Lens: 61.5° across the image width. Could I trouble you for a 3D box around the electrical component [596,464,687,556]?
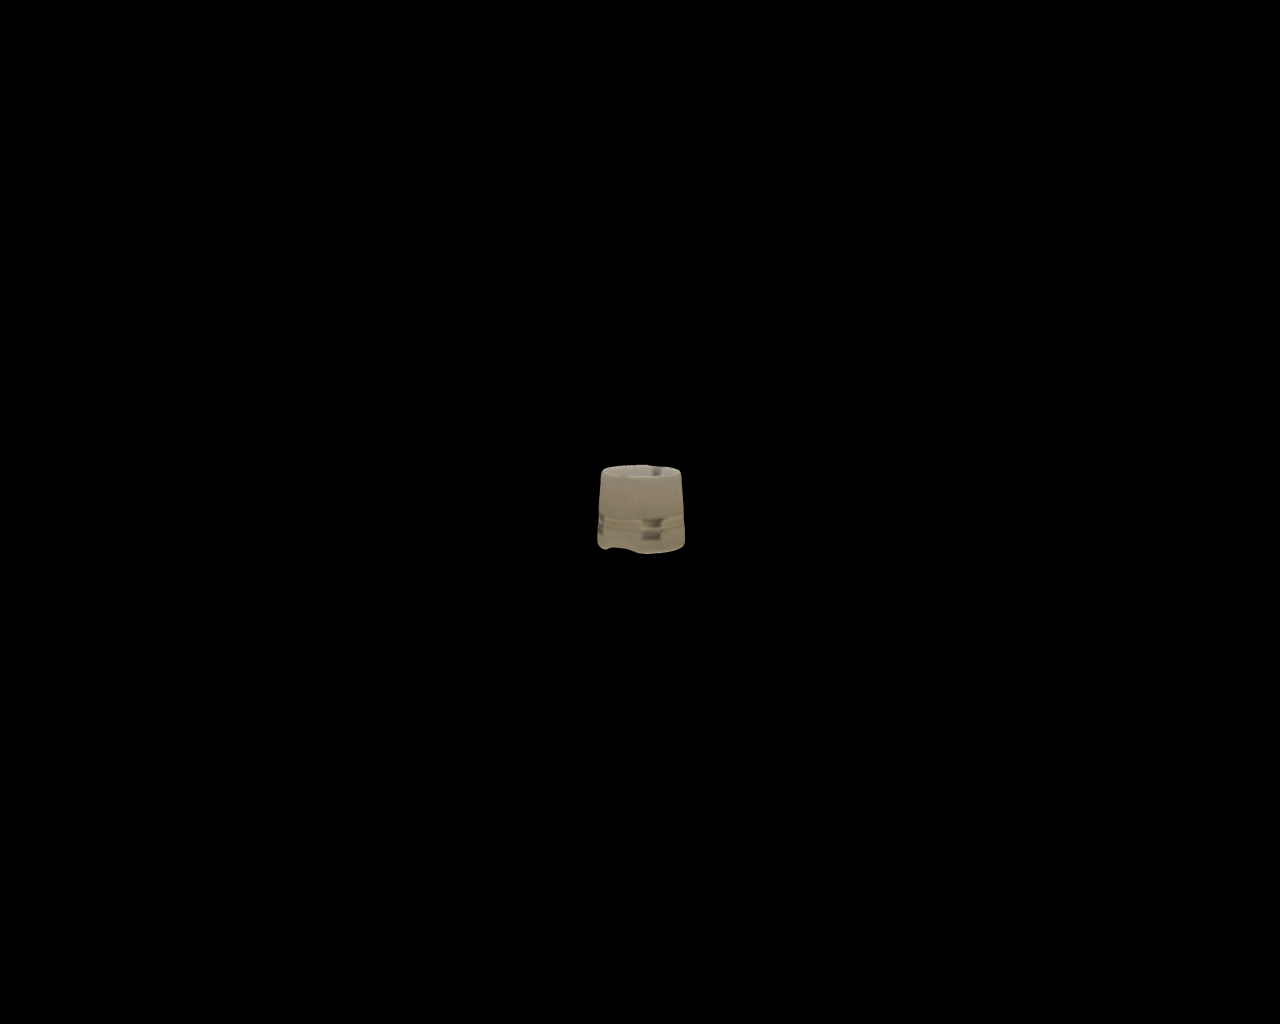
[{"bbox_3d":[0.001,-0.003,0.650,0.055,0.047,0.055,0,11,0],"label":"electrical component"}]
